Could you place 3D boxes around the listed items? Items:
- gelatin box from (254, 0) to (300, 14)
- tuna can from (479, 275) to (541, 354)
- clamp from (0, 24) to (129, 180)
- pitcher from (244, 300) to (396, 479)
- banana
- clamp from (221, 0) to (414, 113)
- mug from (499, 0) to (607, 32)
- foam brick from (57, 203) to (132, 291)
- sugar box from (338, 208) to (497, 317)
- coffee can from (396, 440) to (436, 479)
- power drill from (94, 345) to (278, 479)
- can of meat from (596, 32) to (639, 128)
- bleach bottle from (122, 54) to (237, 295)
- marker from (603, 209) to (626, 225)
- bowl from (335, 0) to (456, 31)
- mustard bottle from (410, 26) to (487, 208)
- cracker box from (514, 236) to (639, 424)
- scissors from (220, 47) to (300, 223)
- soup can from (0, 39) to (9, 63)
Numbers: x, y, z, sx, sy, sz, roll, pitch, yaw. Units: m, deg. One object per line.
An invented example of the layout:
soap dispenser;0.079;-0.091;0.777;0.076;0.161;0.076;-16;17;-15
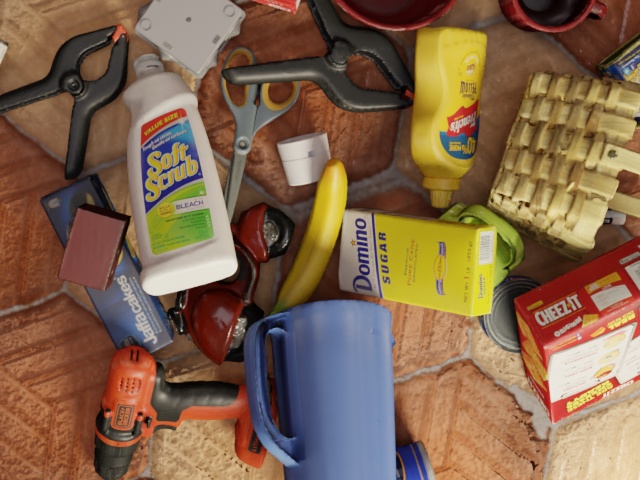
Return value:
gelatin box;-0.046;-0.289;1.114;0.073;0.030;0.089;18;80;3
tuna can;0.223;0.083;1.203;0.086;0.034;0.086;0;97;-4
clamp;-0.256;-0.152;1.139;0.171;0.039;0.120;-42;100;1
pitcher;0.008;0.189;1.098;0.149;0.145;0.243;-6;67;7
banana;-0.004;0.001;1.154;0.037;0.069;0.198;23;108;9
clamp;0.008;-0.192;1.150;0.210;0.036;0.164;35;82;-9
mug;0.250;-0.263;1.142;0.117;0.081;0.093;17;95;-6
foam brick;-0.230;0.007;1.090;0.051;0.053;0.078;17;96;-6
sugar box;0.100;0.021;1.128;0.177;0.048;0.093;8;97;38
coffee can;0.058;0.289;1.179;0.140;0.103;0.103;-14;97;-2
power drill;-0.148;0.201;1.158;0.187;0.057;0.185;8;126;-13
can of meat;0.368;-0.186;1.173;0.102;0.057;0.084;-37;96;0
bleach bottle;-0.161;-0.076;1.109;0.102;0.068;0.251;-15;73;-5
marker;0.283;-0.027;1.203;0.121;0.020;0.020;0;96;-4
bowl;0.070;-0.289;1.128;0.162;0.055;0.162;2;80;-10
mustard bottle;0.136;-0.130;1.147;0.058;0.096;0.192;10;100;37
cracker box;0.297;0.096;1.128;0.164;0.213;0.072;-26;58;-1
scissors;-0.065;-0.109;1.146;0.096;0.016;0.202;-2;82;-13
soup can;-0.376;-0.173;1.113;0.068;0.068;0.102;24;93;-7
